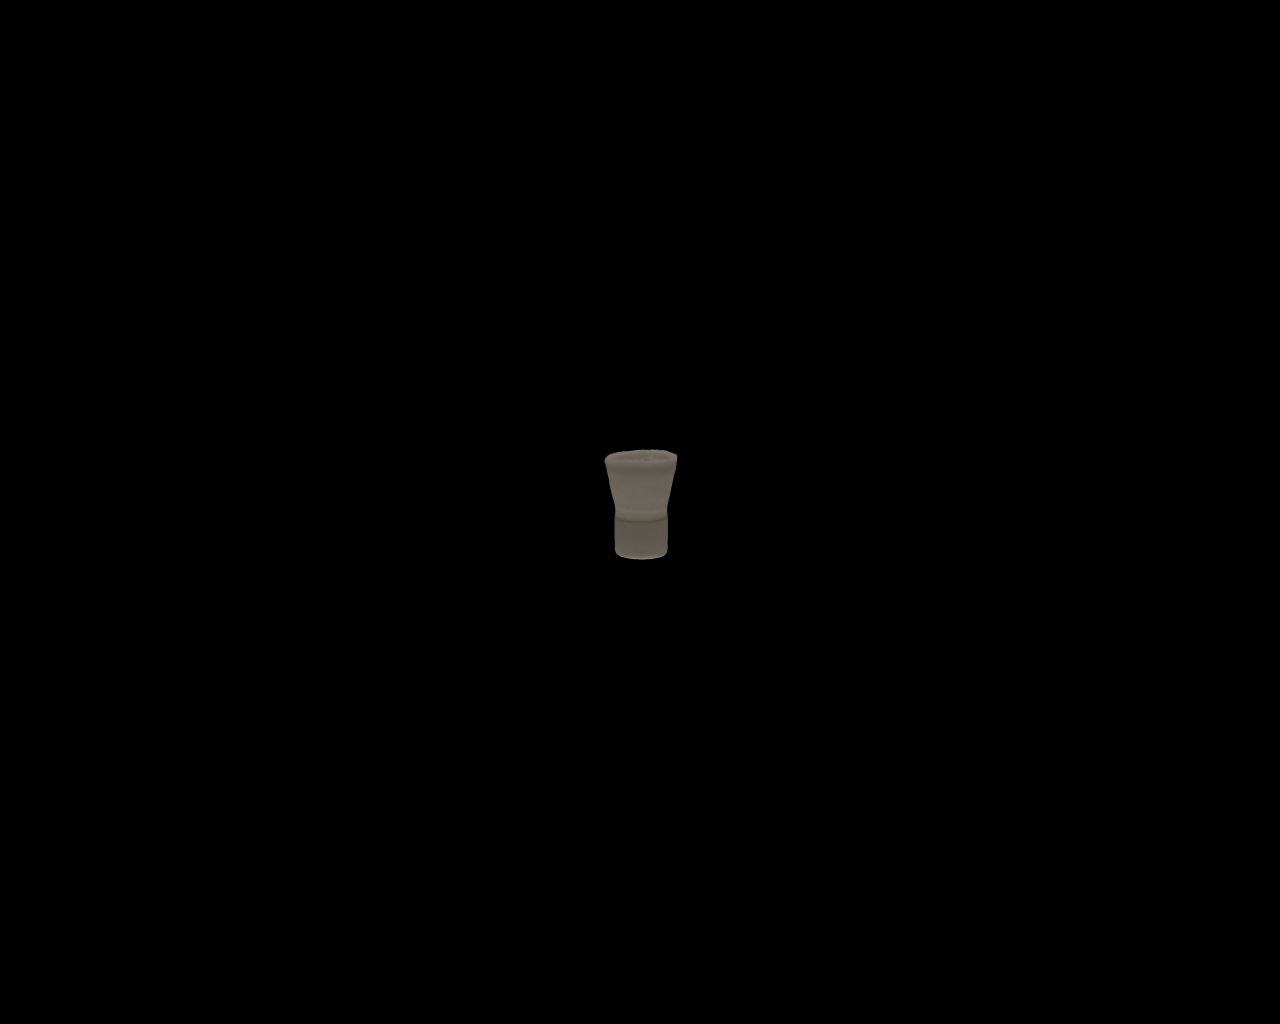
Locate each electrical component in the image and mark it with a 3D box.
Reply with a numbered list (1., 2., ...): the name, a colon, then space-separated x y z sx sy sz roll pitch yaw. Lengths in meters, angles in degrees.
1. electrical component: 0.001 -0.003 0.650 0.044 0.065 0.044 0 11 0
